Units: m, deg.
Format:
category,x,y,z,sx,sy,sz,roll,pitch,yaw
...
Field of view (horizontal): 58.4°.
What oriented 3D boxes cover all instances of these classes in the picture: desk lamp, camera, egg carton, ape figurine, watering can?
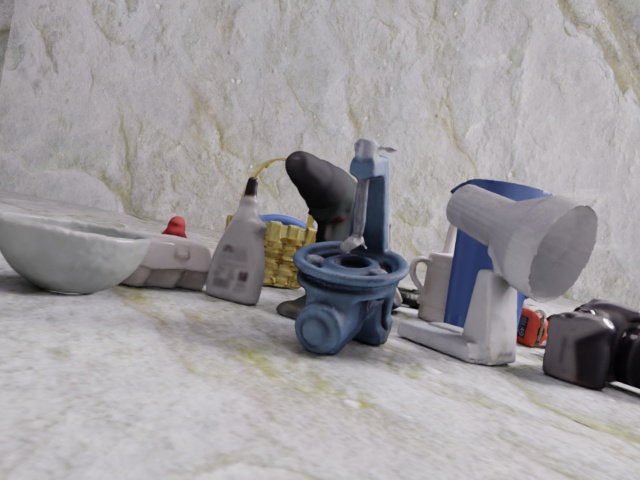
category,x,y,z,sx,sy,sz,roll,pitch,yaw
desk lamp,0.212,0.041,0.700,0.118,0.213,0.202,10,2,-40
camera,0.362,0.128,0.681,0.144,0.101,0.136,10,2,-38
egg carton,-0.225,0.028,0.801,0.107,0.069,0.151,12,2,40
ape figurine,-0.281,-0.001,1.093,0.078,0.092,0.076,11,1,2
watering can,0.243,0.051,0.998,0.173,0.194,0.100,10,2,-34

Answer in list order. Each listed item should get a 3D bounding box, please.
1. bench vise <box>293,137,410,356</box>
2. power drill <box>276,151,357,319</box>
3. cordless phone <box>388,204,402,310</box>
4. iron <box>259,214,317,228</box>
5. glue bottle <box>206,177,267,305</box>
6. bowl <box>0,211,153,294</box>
category,x,y,z,sx,sy,sz,roll,pitch,yaw
bench vise,0.039,0.006,0.631,0.121,0.220,0.207,11,1,5
power drill,0.007,0.003,0.769,0.075,0.208,0.230,12,1,27
cordless phone,0.114,0.030,1.023,0.094,0.185,0.148,11,1,10
iron,-0.073,0.008,1.377,0.258,0.141,0.119,11,1,2
glue bottle,-0.106,-0.002,0.791,0.078,0.173,0.037,11,1,21
bowl,-0.277,0.019,0.640,0.167,0.075,0.167,11,1,0
